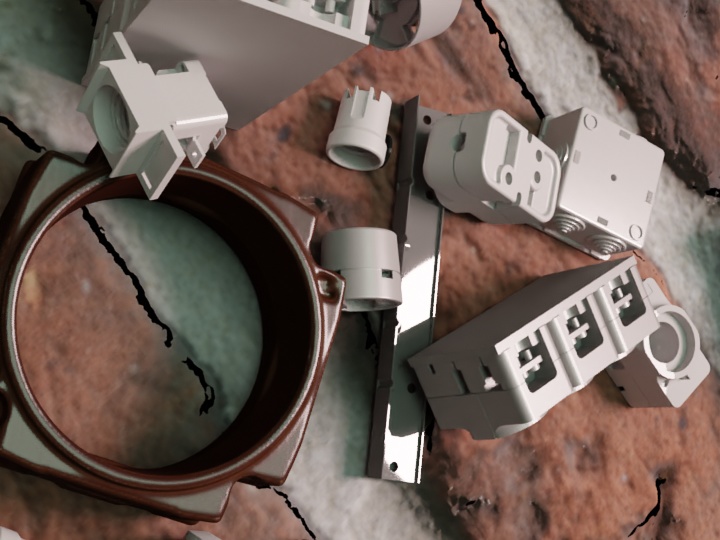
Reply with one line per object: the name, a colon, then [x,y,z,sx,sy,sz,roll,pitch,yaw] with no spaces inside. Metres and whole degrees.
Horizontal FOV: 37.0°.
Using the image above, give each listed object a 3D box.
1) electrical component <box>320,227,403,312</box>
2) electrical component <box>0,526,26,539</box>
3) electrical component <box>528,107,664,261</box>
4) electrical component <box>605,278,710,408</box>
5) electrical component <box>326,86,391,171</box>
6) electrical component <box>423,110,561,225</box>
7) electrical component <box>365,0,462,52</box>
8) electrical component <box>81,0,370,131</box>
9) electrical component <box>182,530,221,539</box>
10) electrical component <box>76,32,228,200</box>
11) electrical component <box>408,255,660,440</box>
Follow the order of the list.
electrical component: [0.000,0.000,0.710,0.055,0.055,0.047,4,78,-27]
electrical component: [-0.189,0.168,0.597,0.046,0.040,0.040,30,70,-27]
electrical component: [0.177,-0.065,0.812,0.100,0.048,0.099,24,73,-23]
electrical component: [0.216,0.056,0.811,0.050,0.056,0.089,-41,102,-26]
electrical component: [0.001,-0.096,0.731,0.040,0.040,0.046,21,69,-24]
electrical component: [0.090,-0.070,0.752,0.095,0.059,0.053,27,69,-46]
electrical component: [0.020,-0.198,0.723,0.064,0.099,0.099,-22,93,-34]
electrical component: [-0.080,-0.143,0.612,0.105,0.186,0.060,14,77,-25]
electrical component: [-0.078,0.191,0.629,0.080,0.080,0.051,37,74,-18]
electrical component: [-0.111,-0.085,0.582,0.064,0.042,0.081,-16,71,-41]
electrical component: [0.122,0.053,0.733,0.150,0.089,0.061,-28,97,-36]
